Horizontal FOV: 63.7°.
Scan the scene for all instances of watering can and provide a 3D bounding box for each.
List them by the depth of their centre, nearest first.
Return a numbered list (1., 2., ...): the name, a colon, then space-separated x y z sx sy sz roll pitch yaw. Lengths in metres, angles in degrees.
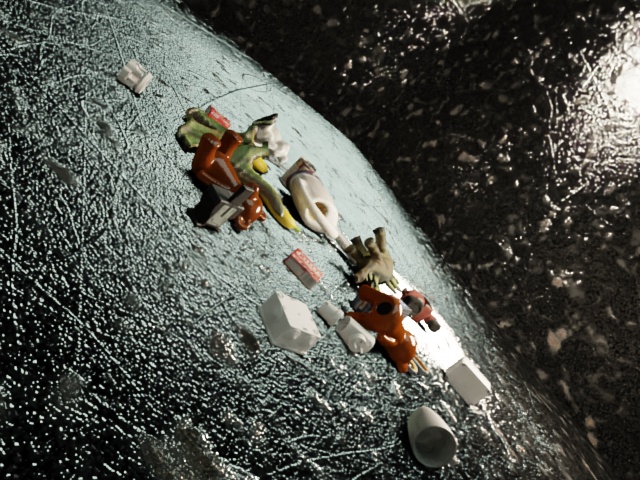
1. watering can: 0.005 -0.077 1.528 0.341 0.104 0.229 50 9 -43

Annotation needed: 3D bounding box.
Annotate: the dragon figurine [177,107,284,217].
1. dragon figurine: -0.241 -0.213 1.269 0.242 0.120 0.419 12 32 -36

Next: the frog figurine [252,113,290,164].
1. frog figurine: -0.169 -0.333 1.740 0.139 0.123 0.156 -124 -160 -64
